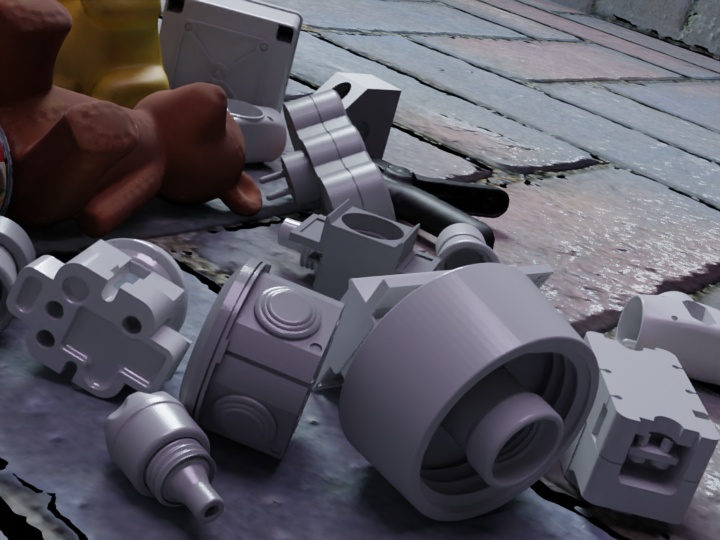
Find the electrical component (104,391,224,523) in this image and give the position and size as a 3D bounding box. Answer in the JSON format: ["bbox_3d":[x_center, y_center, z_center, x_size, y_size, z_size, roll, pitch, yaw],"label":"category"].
[{"bbox_3d":[-0.073,0.075,0.420,0.035,0.035,0.061,-4,31,-41],"label":"electrical component"}]

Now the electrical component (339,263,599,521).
[{"bbox_3d":[0.052,0.058,0.458,0.108,0.108,0.060,-1,34,-37],"label":"electrical component"}]

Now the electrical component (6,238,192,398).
[{"bbox_3d":[-0.113,0.018,0.497,0.078,0.058,0.057,31,21,0],"label":"electrical component"}]

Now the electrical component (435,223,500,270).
[{"bbox_3d":[0.069,-0.007,0.712,0.044,0.044,0.065,15,17,-3],"label":"electrical component"}]

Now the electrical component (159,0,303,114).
[{"bbox_3d":[-0.112,-0.169,0.886,0.109,0.108,0.056,14,25,-5],"label":"electrical component"}]

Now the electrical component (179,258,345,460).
[{"bbox_3d":[-0.043,0.039,0.469,0.051,0.080,0.080,22,22,1],"label":"electrical component"}]

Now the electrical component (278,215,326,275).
[{"bbox_3d":[-0.019,-0.014,0.664,0.062,0.043,0.043,19,22,10],"label":"electrical component"}]

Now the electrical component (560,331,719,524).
[{"bbox_3d":[0.131,0.078,0.527,0.050,0.055,0.089,14,22,-4],"label":"electrical component"}]

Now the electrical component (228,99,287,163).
[{"bbox_3d":[-0.111,-0.111,0.832,0.079,0.044,0.077,32,27,35],"label":"electrical component"}]

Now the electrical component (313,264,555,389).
[{"bbox_3d":[0.045,0.038,0.550,0.121,0.078,0.063,-5,52,-42],"label":"electrical component"}]

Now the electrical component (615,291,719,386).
[{"bbox_3d":[0.205,0.038,0.691,0.077,0.043,0.079,14,22,-5],"label":"electrical component"}]

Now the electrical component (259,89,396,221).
[{"bbox_3d":[-0.032,-0.066,0.745,0.074,0.052,0.138,-18,47,-8],"label":"electrical component"}]

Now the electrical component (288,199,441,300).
[{"bbox_3d":[0.000,0.000,0.614,0.081,0.063,0.042,21,21,10],"label":"electrical component"}]

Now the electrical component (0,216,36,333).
[{"bbox_3d":[-0.180,0.002,0.509,0.045,0.045,0.055,12,22,-11],"label":"electrical component"}]
